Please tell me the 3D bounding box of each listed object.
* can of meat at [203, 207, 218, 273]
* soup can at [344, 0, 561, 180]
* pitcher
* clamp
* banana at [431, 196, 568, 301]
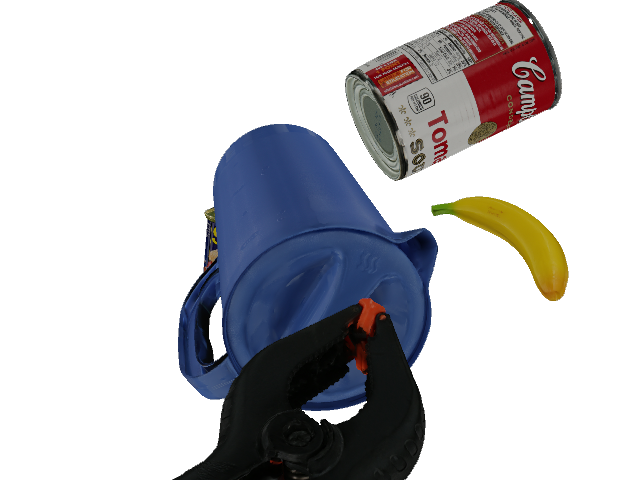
[{"bbox_3d":[-0.069,0.016,1.086,0.102,0.084,0.057,11,16,17],"label":"can of meat"},{"bbox_3d":[0.073,-0.084,0.599,0.102,0.068,0.068,-26,5,-10],"label":"soup can"},{"bbox_3d":[-0.024,0.009,0.768,0.149,0.145,0.243,6,23,-13],"label":"pitcher"},{"bbox_3d":[-0.001,0.091,0.392,0.120,0.039,0.171,26,50,18],"label":"clamp"},{"bbox_3d":[0.195,0.000,1.072,0.069,0.037,0.198,-34,38,-13],"label":"banana"}]
